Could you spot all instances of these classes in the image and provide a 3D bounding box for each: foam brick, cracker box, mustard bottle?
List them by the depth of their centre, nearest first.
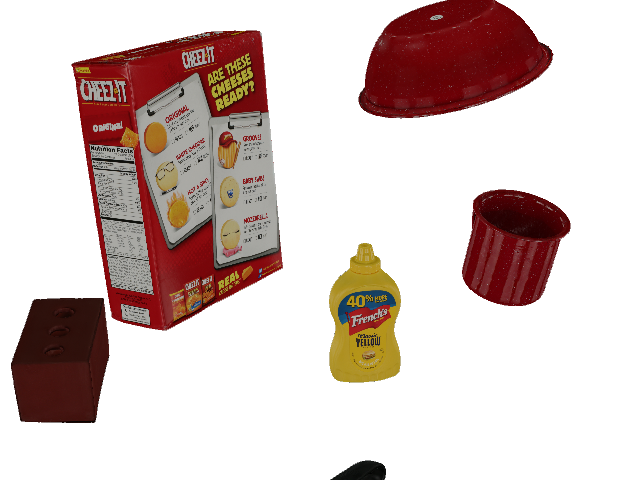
[{"bbox_3d":[-0.179,0.083,0.742,0.053,0.051,0.078,0,31,-3],"label":"foam brick"},{"bbox_3d":[-0.112,-0.055,0.881,0.072,0.214,0.163,6,21,34],"label":"cracker box"},{"bbox_3d":[0.060,0.095,1.440,0.096,0.192,0.058,-3,21,-7],"label":"mustard bottle"}]

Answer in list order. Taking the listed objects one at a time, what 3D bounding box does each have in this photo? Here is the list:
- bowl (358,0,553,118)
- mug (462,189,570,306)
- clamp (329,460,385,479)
[{"bbox_3d":[0.102,-0.156,0.863,0.162,0.055,0.162,-15,24,7],"label":"bowl"},{"bbox_3d":[0.178,0.002,1.029,0.093,0.081,0.117,-6,35,-24],"label":"mug"},{"bbox_3d":[-0.043,0.196,0.644,0.210,0.036,0.164,-4,28,2],"label":"clamp"}]
